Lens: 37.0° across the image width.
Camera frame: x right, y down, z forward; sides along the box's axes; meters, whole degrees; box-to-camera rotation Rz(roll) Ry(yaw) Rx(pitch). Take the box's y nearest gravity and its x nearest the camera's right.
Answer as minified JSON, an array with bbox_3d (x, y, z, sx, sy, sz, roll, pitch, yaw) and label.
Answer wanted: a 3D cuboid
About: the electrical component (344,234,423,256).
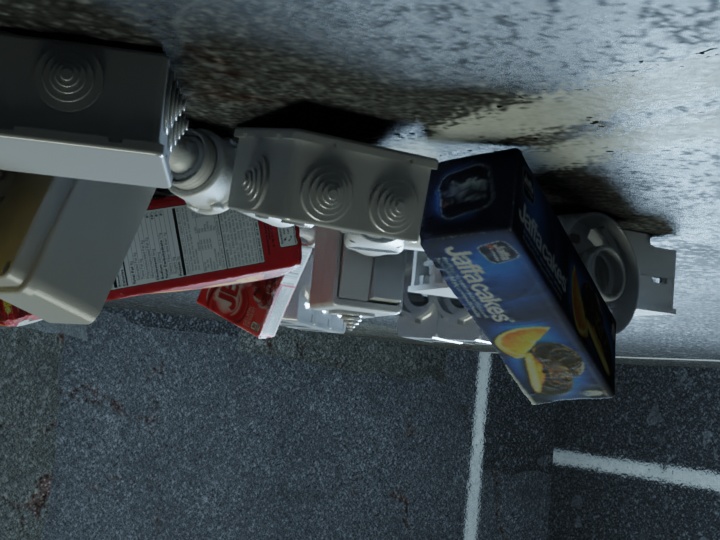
[{"bbox_3d":[0.030,-0.034,0.768,0.079,0.043,0.077,6,174,-3],"label":"electrical component"}]

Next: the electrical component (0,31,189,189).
[{"bbox_3d":[-0.133,-0.074,0.510,0.100,0.048,0.100,6,174,-7],"label":"electrical component"}]

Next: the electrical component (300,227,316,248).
[{"bbox_3d":[-0.030,-0.030,0.902,0.061,0.035,0.035,12,172,-28],"label":"electrical component"}]

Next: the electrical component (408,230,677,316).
[{"bbox_3d":[0.148,-0.003,0.867,0.186,0.060,0.105,8,173,-23],"label":"electrical component"}]

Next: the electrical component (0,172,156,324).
[{"bbox_3d":[-0.174,-0.030,0.636,0.057,0.113,0.078,32,160,-33],"label":"electrical component"}]

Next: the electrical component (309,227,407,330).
[{"bbox_3d":[0.000,0.000,0.858,0.062,0.096,0.061,8,172,-22],"label":"electrical component"}]

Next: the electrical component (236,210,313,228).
[{"bbox_3d":[-0.052,-0.050,0.688,0.043,0.043,0.081,3,173,20],"label":"electrical component"}]

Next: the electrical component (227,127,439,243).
[{"bbox_3d":[-0.018,-0.047,0.599,0.100,0.048,0.100,9,-177,-29],"label":"electrical component"}]

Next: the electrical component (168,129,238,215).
[{"bbox_3d":[-0.097,-0.062,0.622,0.048,0.048,0.062,2,166,26],"label":"electrical component"}]

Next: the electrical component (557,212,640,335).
[{"bbox_3d":[0.155,0.006,0.784,0.099,0.099,0.064,10,166,-39],"label":"electrical component"}]

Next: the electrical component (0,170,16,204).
[{"bbox_3d":[-0.260,-0.063,0.749,0.077,0.043,0.079,8,173,-18],"label":"electrical component"}]

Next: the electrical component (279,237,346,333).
[{"bbox_3d":[-0.052,0.009,1.020,0.062,0.089,0.150,4,174,16],"label":"electrical component"}]

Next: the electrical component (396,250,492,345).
[{"bbox_3d":[0.109,0.023,1.005,0.150,0.089,0.062,0,171,43],"label":"electrical component"}]
